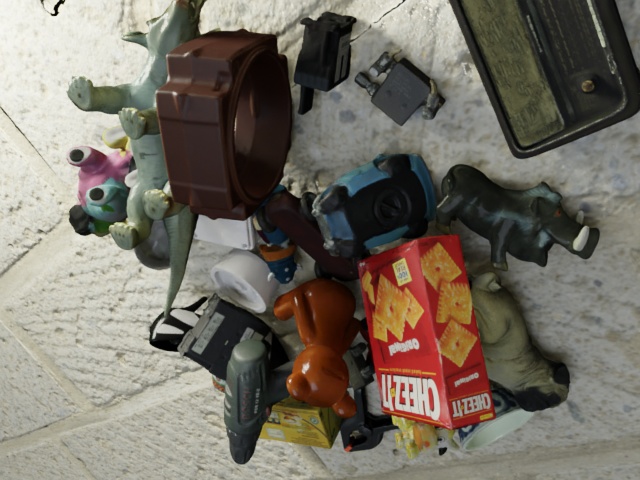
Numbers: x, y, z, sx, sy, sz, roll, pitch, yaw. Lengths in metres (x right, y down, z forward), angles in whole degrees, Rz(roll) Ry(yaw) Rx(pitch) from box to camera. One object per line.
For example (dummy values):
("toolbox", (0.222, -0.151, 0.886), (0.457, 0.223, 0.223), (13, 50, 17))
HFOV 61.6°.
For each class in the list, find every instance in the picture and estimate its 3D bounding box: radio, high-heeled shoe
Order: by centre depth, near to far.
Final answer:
("radio", (0.220, -0.209, 0.531), (0.131, 0.073, 0.229), (-18, 110, 34))
("high-heeled shoe", (-0.168, 0.192, 0.930), (0.249, 0.145, 0.086), (36, 130, 4))

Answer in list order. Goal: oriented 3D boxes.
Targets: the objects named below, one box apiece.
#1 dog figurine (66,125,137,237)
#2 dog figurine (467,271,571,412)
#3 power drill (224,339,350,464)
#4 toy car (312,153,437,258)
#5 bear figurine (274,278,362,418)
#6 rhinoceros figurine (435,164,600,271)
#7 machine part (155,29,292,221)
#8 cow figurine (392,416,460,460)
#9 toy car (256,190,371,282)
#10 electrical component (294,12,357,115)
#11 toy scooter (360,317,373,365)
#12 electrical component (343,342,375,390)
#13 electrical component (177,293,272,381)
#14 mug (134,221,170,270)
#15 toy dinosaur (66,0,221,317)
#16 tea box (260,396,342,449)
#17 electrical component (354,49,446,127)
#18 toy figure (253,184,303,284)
("dog figurine", (-0.316, -0.080, 0.866), (0.108, 0.191, 0.219), (55, 159, 9))
("dog figurine", (0.264, 0.136, 0.721), (0.191, 0.121, 0.172), (18, 135, 1))
("power drill", (-0.058, 0.249, 0.880), (0.207, 0.086, 0.231), (-11, 119, -16))
("toy car", (0.061, -0.043, 0.690), (0.109, 0.162, 0.103), (68, 166, -14))
("bear figurine", (-0.004, 0.158, 0.773), (0.120, 0.196, 0.132), (22, 143, -21))
("rhinoceros figurine", (0.232, -0.027, 0.646), (0.190, 0.073, 0.112), (27, 117, 11))
("machine part", (-0.103, -0.140, 0.654), (0.087, 0.201, 0.200), (10, 123, 16))
("cow figurine", (0.169, 0.288, 0.817), (0.098, 0.167, 0.068), (-8, 79, -7))
("toy car", (-0.002, -0.002, 0.761), (0.089, 0.053, 0.202), (-19, 137, 32))
("electrical component", (0.003, -0.205, 0.642), (0.048, 0.075, 0.119), (19, 122, 16))
("toy scooter", (0.122, 0.198, 0.835), (0.184, 0.075, 0.135), (38, 129, 4))
("electrical component", (0.055, 0.195, 0.826), (0.063, 0.021, 0.094), (64, 149, 20))
("electrical component", (-0.148, 0.168, 0.885), (0.134, 0.115, 0.058), (36, 175, -22))
("mug", (-0.254, -0.011, 0.882), (0.080, 0.109, 0.107), (57, 170, -21))
("toy dinosaur", (-0.200, -0.116, 0.713), (0.131, 0.192, 0.404), (13, 120, 22))
("tea box", (-0.053, 0.321, 1.002), (0.170, 0.068, 0.098), (-1, 119, 26))
("electrical component", (0.096, -0.177, 0.631), (0.102, 0.045, 0.078), (44, 127, -4))
("toy figure", (-0.063, -0.006, 0.808), (0.064, 0.058, 0.154), (-3, 117, 3))
